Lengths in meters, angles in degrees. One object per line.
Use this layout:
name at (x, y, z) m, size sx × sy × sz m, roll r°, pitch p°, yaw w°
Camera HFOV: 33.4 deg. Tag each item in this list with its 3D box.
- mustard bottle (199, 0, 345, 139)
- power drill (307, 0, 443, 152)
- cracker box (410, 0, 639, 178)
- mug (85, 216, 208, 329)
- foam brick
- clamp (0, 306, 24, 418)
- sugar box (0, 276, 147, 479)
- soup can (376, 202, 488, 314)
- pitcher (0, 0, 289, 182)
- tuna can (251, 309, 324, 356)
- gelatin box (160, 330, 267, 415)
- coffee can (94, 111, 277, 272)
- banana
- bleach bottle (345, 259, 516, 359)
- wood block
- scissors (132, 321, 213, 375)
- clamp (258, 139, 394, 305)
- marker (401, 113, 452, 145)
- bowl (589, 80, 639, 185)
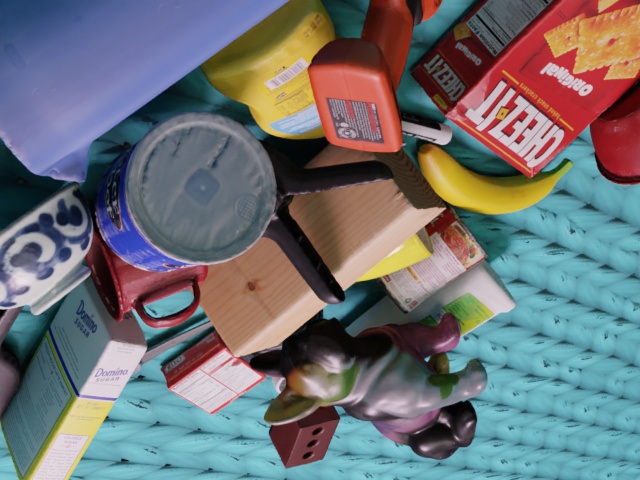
mustard bottle at (-0.015, -0.123, 0.820) m, size 0.096 × 0.058 × 0.191 m, roll -33°, pitch 157°, yaw 9°
power drill at (0.044, -0.170, 0.738) m, size 0.057 × 0.187 × 0.184 m, roll 9°, pitch 153°, yaw 18°
cracker box at (0.210, -0.169, 0.928) m, size 0.214 × 0.072 × 0.164 m, roll -45°, pitch 141°, yaw 17°
mug at (-0.138, 0.019, 0.871) m, size 0.081 × 0.117 × 0.093 m, roll -20°, pitch 151°, yaw -22°
foam brick at (-0.018, 0.212, 1.210) m, size 0.052 × 0.051 × 0.078 m, roll -8°, pitch 136°, yaw -28°
clamp at (-0.299, 0.098, 0.911) m, size 0.164 × 0.036 × 0.210 m, roll -22°, pitch 143°, yaw -13°
sugar box at (-0.219, 0.126, 0.937) m, size 0.048 × 0.093 × 0.176 m, roll 17°, pitch 117°, yaw -42°
soup can at (0.108, 0.019, 1.069) m, size 0.102 × 0.068 × 0.068 m, roll -37°, pitch 142°, yaw 8°
pitcher at (-0.124, -0.165, 0.679) m, size 0.243 × 0.145 × 0.149 m, roll -34°, pitch 156°, yaw -3°
tuna can at (-0.042, 0.076, 1.059) m, size 0.086 × 0.034 × 0.086 m, roll -18°, pitch 140°, yaw -16°
gelatin box at (-0.108, 0.135, 1.084) m, size 0.073 × 0.030 × 0.089 m, roll -35°, pitch 142°, yaw 8°
coffee can at (-0.101, -0.030, 0.769) m, size 0.102 × 0.103 × 0.140 m, roll -14°, pitch -179°, yaw -21°
banana at (0.163, -0.058, 1.051) m, size 0.197 × 0.037 × 0.070 m, roll 1°, pitch 114°, yaw -36°
bleach bottle at (0.082, 0.106, 1.153) m, size 0.251 × 0.068 × 0.102 m, roll -37°, pitch 138°, yaw 11°
wood block at (-0.006, 0.001, 0.919) m, size 0.206 × 0.091 × 0.090 m, roll -40°, pitch 167°, yaw 21°
scissors at (-0.189, 0.136, 1.041) m, size 0.201 × 0.016 × 0.096 m, roll -17°, pitch 137°, yaw -16°
clamp at (-0.027, -0.039, 0.853) m, size 0.120 × 0.171 × 0.039 m, roll -59°, pitch 171°, yaw 9°
marker at (0.070, -0.104, 0.948) m, size 0.120 × 0.020 × 0.020 m, roll 9°, pitch 127°, yaw -40°
bowl at (0.305, -0.131, 0.989) m, size 0.055 × 0.162 × 0.162 m, roll 37°, pitch 109°, yaw -24°
